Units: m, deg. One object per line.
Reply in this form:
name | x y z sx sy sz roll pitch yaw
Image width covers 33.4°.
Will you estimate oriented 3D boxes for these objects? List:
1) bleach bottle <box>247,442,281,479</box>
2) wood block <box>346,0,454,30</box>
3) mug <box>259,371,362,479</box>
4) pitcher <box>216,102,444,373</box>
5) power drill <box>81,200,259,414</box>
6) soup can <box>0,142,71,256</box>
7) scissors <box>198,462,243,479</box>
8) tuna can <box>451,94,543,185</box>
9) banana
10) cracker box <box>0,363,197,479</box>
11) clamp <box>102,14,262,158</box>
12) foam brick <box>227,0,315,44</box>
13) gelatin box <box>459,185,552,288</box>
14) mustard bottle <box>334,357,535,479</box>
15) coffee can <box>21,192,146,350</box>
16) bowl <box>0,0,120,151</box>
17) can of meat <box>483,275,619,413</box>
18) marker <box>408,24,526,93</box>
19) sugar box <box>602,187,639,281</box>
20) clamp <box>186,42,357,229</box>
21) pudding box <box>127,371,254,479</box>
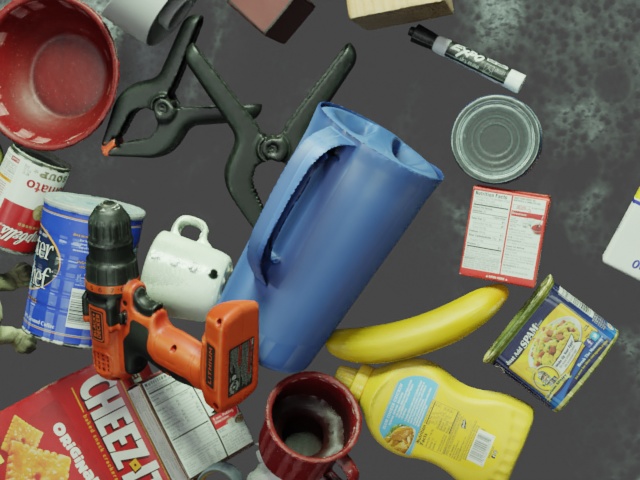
bleach bottle | -0.008 0.320 1.072 0.102 0.068 0.251 -17 85 -1
wood block | 0.063 -0.310 0.995 0.090 0.090 0.206 -8 92 14
mug | -0.006 0.195 1.033 0.093 0.082 0.117 -36 73 -30
pitcher | -0.007 0.001 0.996 0.149 0.145 0.243 26 106 -18
power drill | -0.143 0.067 0.986 0.188 0.057 0.184 19 121 33
soup can | -0.311 -0.043 1.120 0.068 0.068 0.102 28 100 10
scissors | -0.100 0.293 1.070 0.096 0.016 0.202 28 132 9
tuna can | 0.168 -0.095 1.013 0.086 0.033 0.086 1 94 14
banana | 0.086 0.084 1.029 0.198 0.069 0.037 -12 133 13
cracker box | -0.256 0.230 1.123 0.214 0.072 0.164 -28 87 14
clamp | -0.156 -0.147 1.088 0.171 0.039 0.120 -24 88 11
foam brick | -0.046 -0.229 1.035 0.053 0.078 0.051 42 101 6
gelatin box | 0.177 -0.004 1.020 0.073 0.030 0.089 10 96 15
mustard bottle | 0.103 0.168 1.035 0.192 0.058 0.096 23 104 11
coffee can | -0.241 0.030 1.089 0.103 0.102 0.140 13 97 13
bowl | -0.272 -0.173 1.107 0.162 0.055 0.162 1 94 14
can of meat | 0.218 0.098 1.003 0.084 0.057 0.102 38 102 7
marker | 0.139 -0.175 1.022 0.121 0.020 0.020 28 100 11
sugar box | 0.338 -0.038 0.970 0.093 0.048 0.176 28 104 11
clamp | -0.037 -0.098 1.053 0.164 0.036 0.210 -7 104 0
pudding box | -0.129 0.178 1.078 0.039 0.089 0.113 -34 82 53
